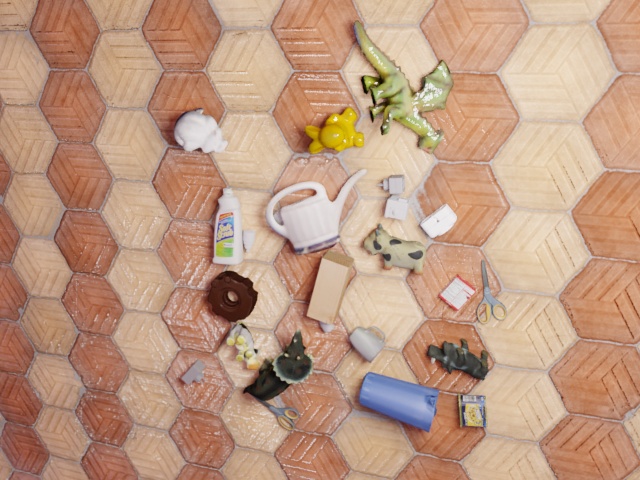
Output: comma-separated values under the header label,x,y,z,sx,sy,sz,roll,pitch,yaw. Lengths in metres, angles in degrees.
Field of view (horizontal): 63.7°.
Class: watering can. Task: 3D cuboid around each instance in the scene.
label,x,y,z,sx,sy,sz,roll,pitch,yaw
watering can,0.005,-0.080,1.589,0.346,0.105,0.223,-17,100,11

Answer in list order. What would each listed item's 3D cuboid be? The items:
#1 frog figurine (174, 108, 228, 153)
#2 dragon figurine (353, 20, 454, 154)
label,x,y,z,sx,sy,sz,roll,pitch,yaw
frog figurine,-0.378,-0.330,1.629,0.137,0.122,0.160,-43,78,2
dragon figurine,0.249,-0.433,1.445,0.243,0.123,0.406,-14,102,1
